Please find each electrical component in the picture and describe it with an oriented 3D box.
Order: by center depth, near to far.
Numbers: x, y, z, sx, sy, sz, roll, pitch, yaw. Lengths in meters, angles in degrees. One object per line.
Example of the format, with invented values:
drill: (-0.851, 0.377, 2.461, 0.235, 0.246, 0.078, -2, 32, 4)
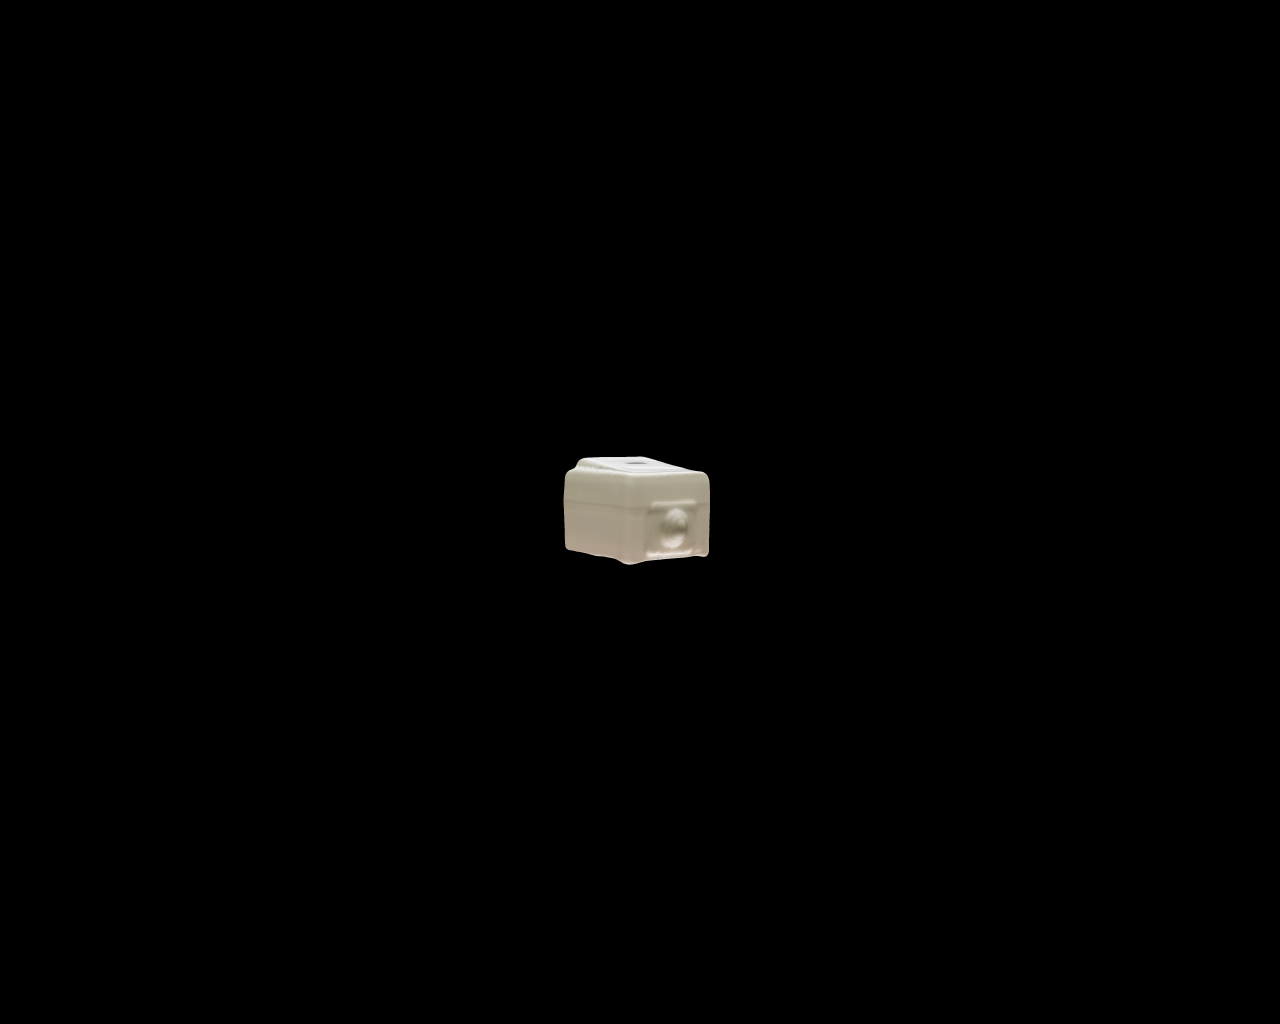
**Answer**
electrical component: (0.001, -0.003, 0.650, 0.062, 0.061, 0.096, -3, 6, -32)
